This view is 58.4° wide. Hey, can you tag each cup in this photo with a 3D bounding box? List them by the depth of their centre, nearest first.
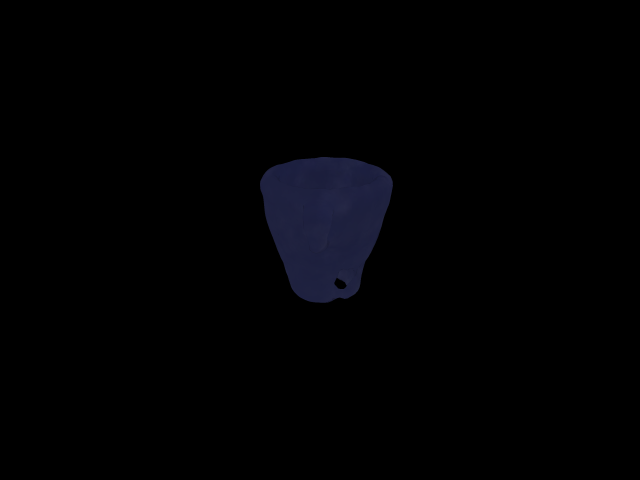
[{"bbox_3d":[0.004,0.001,0.400,0.091,0.095,0.118,1,23,4],"label":"cup"}]
